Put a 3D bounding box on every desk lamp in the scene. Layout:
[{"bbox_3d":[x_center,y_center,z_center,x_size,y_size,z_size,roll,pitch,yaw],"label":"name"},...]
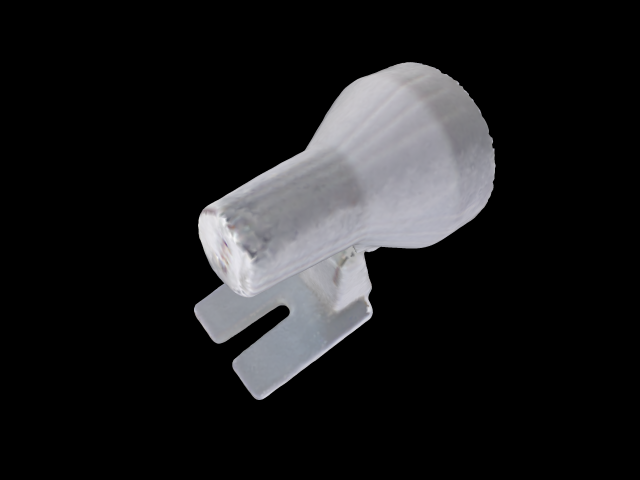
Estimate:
[{"bbox_3d":[0.004,0.001,0.400,0.203,0.213,0.117,-36,71,-15],"label":"desk lamp"}]
